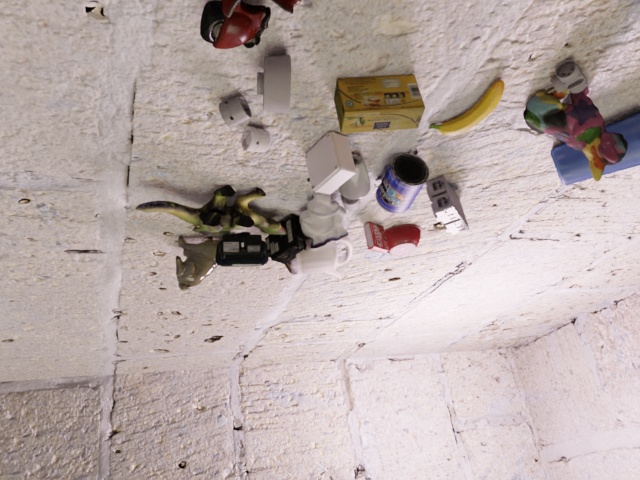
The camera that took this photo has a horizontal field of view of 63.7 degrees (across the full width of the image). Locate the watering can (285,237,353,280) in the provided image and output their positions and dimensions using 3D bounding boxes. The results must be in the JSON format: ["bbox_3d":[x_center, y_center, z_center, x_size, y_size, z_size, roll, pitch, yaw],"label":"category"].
[{"bbox_3d":[-0.006,0.070,1.699,0.224,0.106,0.340,-6,152,-5],"label":"watering can"}]

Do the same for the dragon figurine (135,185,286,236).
[{"bbox_3d":[-0.282,-0.049,1.390,0.410,0.124,0.239,2,159,-20],"label":"dragon figurine"}]

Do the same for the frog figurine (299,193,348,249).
[{"bbox_3d":[0.004,-0.074,1.463,0.137,0.125,0.156,-9,117,17],"label":"frog figurine"}]
